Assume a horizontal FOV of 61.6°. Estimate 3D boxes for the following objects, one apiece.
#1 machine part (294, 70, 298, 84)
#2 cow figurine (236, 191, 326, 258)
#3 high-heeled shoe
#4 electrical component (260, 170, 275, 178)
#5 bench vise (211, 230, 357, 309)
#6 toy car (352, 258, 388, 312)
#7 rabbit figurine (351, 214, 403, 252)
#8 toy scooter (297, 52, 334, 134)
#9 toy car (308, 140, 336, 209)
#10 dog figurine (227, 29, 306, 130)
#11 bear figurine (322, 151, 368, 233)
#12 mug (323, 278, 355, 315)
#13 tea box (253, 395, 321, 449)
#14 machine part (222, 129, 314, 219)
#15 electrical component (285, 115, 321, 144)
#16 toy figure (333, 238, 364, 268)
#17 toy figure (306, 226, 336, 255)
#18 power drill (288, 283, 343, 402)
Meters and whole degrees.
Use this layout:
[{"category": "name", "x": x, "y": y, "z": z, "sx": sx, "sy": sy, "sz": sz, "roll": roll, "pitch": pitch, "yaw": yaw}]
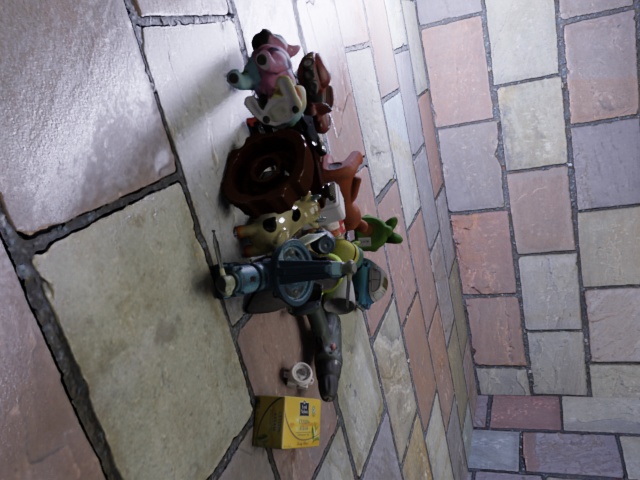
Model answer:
[{"category": "machine part", "x": -0.034, "y": -0.365, "z": 1.348, "sx": 0.084, "sy": 0.039, "sz": 0.138, "roll": -72, "pitch": 146, "yaw": -52}, {"category": "cow figurine", "x": -0.069, "y": -0.039, "z": 1.077, "sx": 0.195, "sy": 0.127, "sz": 0.085, "roll": -55, "pitch": 138, "yaw": -56}, {"category": "high-heeled shoe", "x": -0.084, "y": 0.087, "z": 1.131, "sx": 0.249, "sy": 0.145, "sz": 0.086, "roll": -29, "pitch": 96, "yaw": -34}, {"category": "electrical component", "x": -0.103, "y": -0.111, "z": 1.080, "sx": 0.047, "sy": 0.075, "sz": 0.119, "roll": 67, "pitch": 33, "yaw": -35}, {"category": "bench vise", "x": -0.058, "y": 0.056, "z": 0.924, "sx": 0.223, "sy": 0.241, "sz": 0.129, "roll": 15, "pitch": 72, "yaw": -57}, {"category": "toy car", "x": 0.146, "y": 0.124, "z": 1.568, "sx": 0.109, "sy": 0.103, "sz": 0.161, "roll": 47, "pitch": 41, "yaw": -53}, {"category": "rabbit figurine", "x": 0.161, "y": -0.023, "z": 1.609, "sx": 0.170, "sy": 0.159, "sz": 0.121, "roll": 32, "pitch": 45, "yaw": -80}, {"category": "toy scooter", "x": -0.012, "y": -0.325, "z": 1.188, "sx": 0.135, "sy": 0.075, "sz": 0.183, "roll": -50, "pitch": 132, "yaw": -72}, {"category": "toy car", "x": -0.016, "y": -0.141, "z": 1.216, "sx": 0.053, "sy": 0.089, "sz": 0.202, "roll": 46, "pitch": 26, "yaw": -51}, {"category": "dog figurine", "x": -0.086, "y": -0.341, "z": 1.117, "sx": 0.191, "sy": 0.108, "sz": 0.219, "roll": 52, "pitch": 29, "yaw": -16}, {"category": "bear figurine", "x": 0.066, "y": -0.120, "z": 1.422, "sx": 0.132, "sy": 0.120, "sz": 0.195, "roll": -70, "pitch": 148, "yaw": -51}, {"category": "mug", "x": 0.056, "y": 0.133, "z": 1.389, "sx": 0.109, "sy": 0.081, "sz": 0.107, "roll": 57, "pitch": 29, "yaw": -48}, {"category": "tea box", "x": -0.062, "y": 0.364, "z": 1.076, "sx": 0.169, "sy": 0.068, "sz": 0.098, "roll": 33, "pitch": 56, "yaw": -60}, {"category": "machine part", "x": -0.094, "y": -0.124, "z": 0.994, "sx": 0.056, "sy": 0.180, "sz": 0.179, "roll": 53, "pitch": 38, "yaw": -54}, {"category": "electrical component", "x": -0.042, "y": -0.287, "z": 1.285, "sx": 0.134, "sy": 0.058, "sz": 0.115, "roll": 55, "pitch": 39, "yaw": -49}, {"category": "toy figure", "x": 0.070, "y": 0.037, "z": 1.428, "sx": 0.180, "sy": 0.089, "sz": 0.082, "roll": 23, "pitch": 59, "yaw": -61}, {"category": "toy figure", "x": -0.002, "y": -0.006, "z": 1.273, "sx": 0.154, "sy": 0.058, "sz": 0.064, "roll": -133, "pitch": -153, "yaw": -73}, {"category": "power drill", "x": 0.001, "y": 0.214, "z": 1.207, "sx": 0.232, "sy": 0.086, "sz": 0.207, "roll": -81, "pitch": 148, "yaw": -57}]
